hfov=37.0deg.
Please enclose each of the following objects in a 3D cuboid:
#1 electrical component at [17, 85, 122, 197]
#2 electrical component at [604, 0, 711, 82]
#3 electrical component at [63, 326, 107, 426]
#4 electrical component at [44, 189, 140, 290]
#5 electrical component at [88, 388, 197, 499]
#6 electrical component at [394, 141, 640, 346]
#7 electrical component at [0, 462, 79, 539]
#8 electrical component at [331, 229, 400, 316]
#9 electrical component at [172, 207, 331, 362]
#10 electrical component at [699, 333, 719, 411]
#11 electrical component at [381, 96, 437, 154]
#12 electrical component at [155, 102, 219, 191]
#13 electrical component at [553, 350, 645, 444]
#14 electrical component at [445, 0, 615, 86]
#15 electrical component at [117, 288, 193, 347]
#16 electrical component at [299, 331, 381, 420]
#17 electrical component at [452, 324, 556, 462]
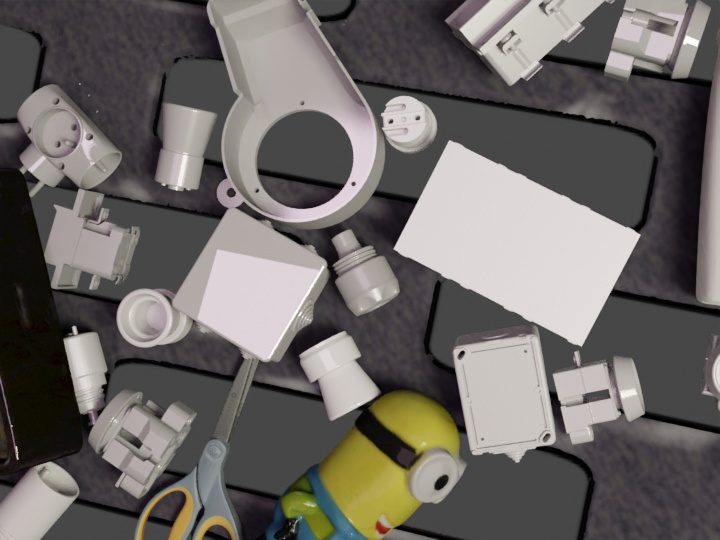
[{"bbox_3d":[-0.245,-0.093,0.860,0.079,0.044,0.077,-45,83,7],"label":"electrical component"},{"bbox_3d":[0.216,-0.171,0.774,0.057,0.058,0.078,19,92,13],"label":"electrical component"},{"bbox_3d":[-0.221,0.085,0.856,0.040,0.040,0.078,-17,86,9],"label":"electrical component"},{"bbox_3d":[-0.213,-0.020,0.856,0.064,0.042,0.081,17,93,6],"label":"electrical component"},{"bbox_3d":[-0.173,0.129,0.839,0.057,0.058,0.078,33,95,6],"label":"electrical component"},{"bbox_3d":[0.114,-0.019,0.787,0.150,0.062,0.089,28,94,9],"label":"electrical component"},{"bbox_3d":[-0.268,0.196,0.861,0.043,0.043,0.081,42,96,8],"label":"electrical component"},{"bbox_3d":[0.000,0.000,0.817,0.043,0.043,0.062,-29,83,8],"label":"electrical component"},{"bbox_3d":[-0.080,0.014,0.822,0.100,0.048,0.099,30,85,11],"label":"electrical component"},{"bbox_3d":[0.267,0.071,0.763,0.048,0.055,0.066,11,91,10],"label":"electrical component"},{"bbox_3d":[0.036,-0.110,0.810,0.040,0.046,0.040,0,89,10],"label":"electrical component"},{"bbox_3d":[-0.139,-0.095,0.844,0.044,0.044,0.065,13,96,10],"label":"electrical component"},{"bbox_3d":[0.175,0.090,0.784,0.055,0.048,0.066,-14,87,17],"label":"electrical component"},{"bbox_3d":[0.132,-0.197,0.782,0.121,0.078,0.063,-42,112,7],"label":"electrical component"},{"bbox_3d":[-0.158,0.037,0.838,0.045,0.055,0.045,0,89,10],"label":"electrical component"},{"bbox_3d":[-0.016,0.080,0.818,0.045,0.045,0.055,-29,84,8],"label":"electrical component"},{"bbox_3d":[0.108,0.092,0.791,0.062,0.061,0.096,-10,96,10],"label":"electrical component"}]
